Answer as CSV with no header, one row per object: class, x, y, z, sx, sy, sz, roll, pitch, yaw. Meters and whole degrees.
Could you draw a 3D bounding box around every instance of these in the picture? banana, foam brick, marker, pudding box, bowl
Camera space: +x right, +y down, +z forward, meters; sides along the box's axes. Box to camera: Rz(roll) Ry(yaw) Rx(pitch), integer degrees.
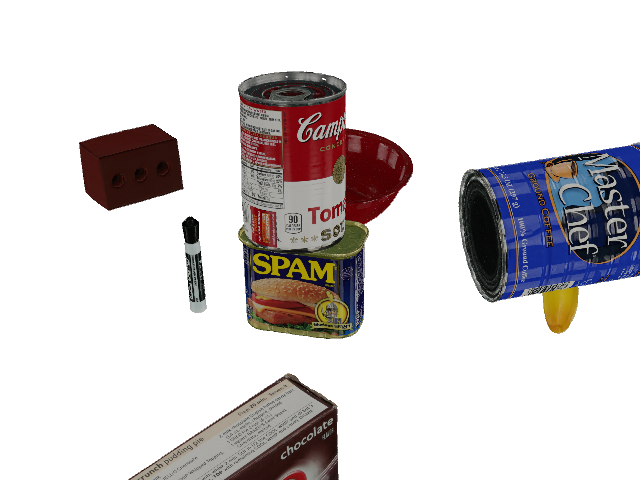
banana,0.224,0.025,1.112,0.069,0.037,0.198,-31,38,-2
foam brick,-0.174,-0.068,0.981,0.078,0.053,0.051,-19,32,-26
marker,-0.142,0.027,1.201,0.020,0.121,0.020,-1,32,0
pudding box,-0.042,0.127,0.494,0.039,0.090,0.113,30,47,34
bowl,0.012,-0.056,1.094,0.162,0.055,0.162,1,33,-1

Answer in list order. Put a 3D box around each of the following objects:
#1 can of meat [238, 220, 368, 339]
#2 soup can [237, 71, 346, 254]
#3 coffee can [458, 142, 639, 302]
can of meat,-0.013,0.029,0.869,0.102,0.084,0.057,7,30,14
soup can,-0.017,-0.050,0.684,0.068,0.102,0.068,0,23,0
coffee can,0.188,-0.014,0.814,0.140,0.103,0.103,-9,1,-8
